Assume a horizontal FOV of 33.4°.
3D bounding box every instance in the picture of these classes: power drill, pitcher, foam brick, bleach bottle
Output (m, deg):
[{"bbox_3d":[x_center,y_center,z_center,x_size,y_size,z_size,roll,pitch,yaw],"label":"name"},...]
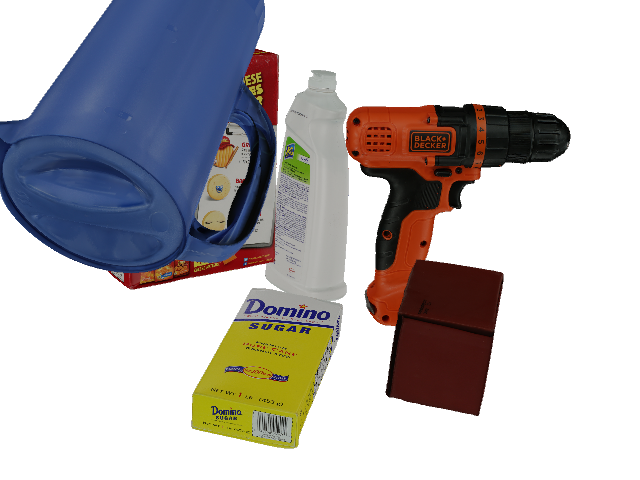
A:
[{"bbox_3d":[0.110,-0.022,0.894,0.184,0.188,0.057,2,16,-1],"label":"power drill"},{"bbox_3d":[-0.113,-0.100,0.772,0.145,0.242,0.149,-3,-43,25],"label":"pitcher"},{"bbox_3d":[0.070,0.051,0.590,0.053,0.051,0.078,10,24,10],"label":"foam brick"},{"bbox_3d":[-0.006,-0.064,1.203,0.067,0.251,0.103,-8,23,-40],"label":"bleach bottle"}]

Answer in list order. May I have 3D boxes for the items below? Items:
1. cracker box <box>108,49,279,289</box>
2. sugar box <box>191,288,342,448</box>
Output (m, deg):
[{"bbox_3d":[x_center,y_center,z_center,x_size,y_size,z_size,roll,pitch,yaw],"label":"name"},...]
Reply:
[{"bbox_3d":[-0.126,-0.074,1.034,0.163,0.214,0.072,-11,22,-32],"label":"cracker box"},{"bbox_3d":[-0.043,0.108,0.952,0.093,0.048,0.176,10,33,9],"label":"sugar box"}]
